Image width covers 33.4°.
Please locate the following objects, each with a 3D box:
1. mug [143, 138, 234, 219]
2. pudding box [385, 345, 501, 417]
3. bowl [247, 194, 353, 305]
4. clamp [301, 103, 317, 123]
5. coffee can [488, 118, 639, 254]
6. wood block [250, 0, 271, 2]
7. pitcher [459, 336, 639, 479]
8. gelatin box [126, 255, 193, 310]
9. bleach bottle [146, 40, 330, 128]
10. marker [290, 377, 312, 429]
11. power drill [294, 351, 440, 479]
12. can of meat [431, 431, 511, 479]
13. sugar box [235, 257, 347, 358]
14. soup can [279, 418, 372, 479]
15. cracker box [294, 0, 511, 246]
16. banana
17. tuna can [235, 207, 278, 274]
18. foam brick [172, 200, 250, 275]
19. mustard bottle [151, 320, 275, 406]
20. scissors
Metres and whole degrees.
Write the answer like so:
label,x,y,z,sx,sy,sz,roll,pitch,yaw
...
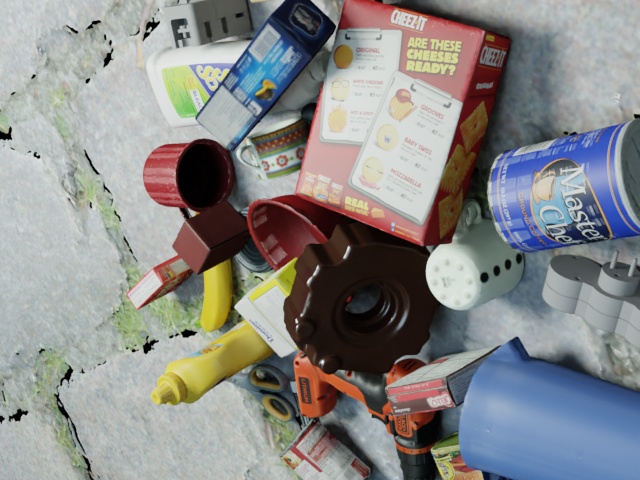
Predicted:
label,x,y,z,sx,sy,sz,roll,pitch,yaw
mug,-0.166,-0.070,1.347,0.082,0.093,0.117,5,117,46
pudding box,0.139,0.153,1.155,0.090,0.113,0.039,-17,94,45
bowl,-0.008,0.002,1.239,0.162,0.055,0.162,34,151,22
clamp,0.054,-0.102,1.161,0.172,0.039,0.120,-7,120,38
coffee can,0.240,-0.047,0.976,0.141,0.102,0.103,-11,102,45
wood block,0.024,-0.298,1.063,0.207,0.090,0.091,5,114,41
pitcher,0.269,0.208,1.057,0.243,0.145,0.149,14,151,34
gelatin box,-0.214,0.055,1.459,0.030,0.073,0.089,55,135,6
bleach bottle,-0.087,-0.192,1.234,0.251,0.068,0.102,-3,113,41
marker,-0.016,0.238,1.405,0.020,0.020,0.121,-3,108,43
power drill,0.060,0.205,1.294,0.188,0.057,0.184,16,124,35
can of meat,0.183,0.260,1.209,0.102,0.057,0.084,-22,92,46
sugar box,-0.037,0.084,1.284,0.093,0.048,0.176,48,158,-4
soup can,0.008,0.285,1.360,0.102,0.068,0.069,42,133,5
cracker box,0.080,-0.120,1.070,0.164,0.072,0.214,23,104,31
banana,-0.145,0.051,1.420,0.070,0.037,0.198,25,125,30
tuna can,-0.075,-0.002,1.334,0.086,0.033,0.086,20,122,35
foam brick,-0.132,-0.003,1.303,0.051,0.078,0.053,47,133,14
mustard bottle,-0.138,0.159,1.355,0.096,0.191,0.058,-23,93,46
scissors,-0.096,0.208,1.460,0.202,0.016,0.096,-17,105,55
